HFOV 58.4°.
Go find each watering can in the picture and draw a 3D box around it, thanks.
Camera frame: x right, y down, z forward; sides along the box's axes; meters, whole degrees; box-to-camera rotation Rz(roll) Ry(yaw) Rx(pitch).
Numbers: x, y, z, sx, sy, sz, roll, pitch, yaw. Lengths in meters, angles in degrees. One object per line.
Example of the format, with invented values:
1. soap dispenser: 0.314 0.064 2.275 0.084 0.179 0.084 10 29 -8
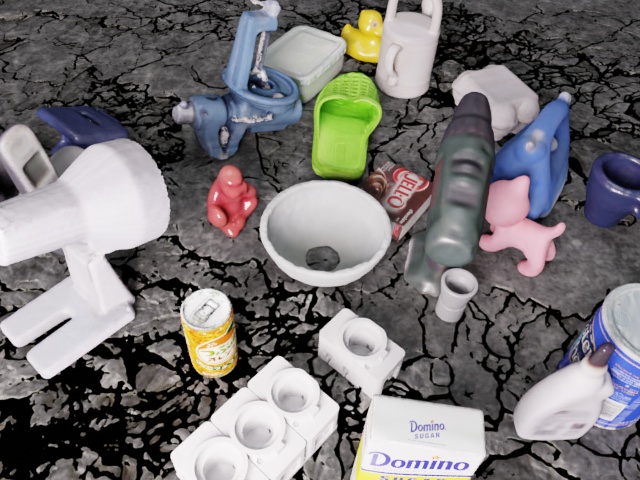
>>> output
1. watering can: 0.157 -0.359 0.992 0.101 0.194 0.173 8 49 3

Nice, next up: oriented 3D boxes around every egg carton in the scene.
1. egg carton: 0.301 -0.238 0.981 0.107 0.069 0.150 -18 53 -19

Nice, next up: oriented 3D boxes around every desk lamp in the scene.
1. desk lamp: -0.264 0.014 0.628 0.117 0.214 0.204 34 55 23

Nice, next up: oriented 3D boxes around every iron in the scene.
1. iron: 0.331 -0.149 0.858 0.118 0.141 0.259 27 53 19

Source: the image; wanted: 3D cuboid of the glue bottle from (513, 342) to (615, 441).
1. glue bottle: 0.254 0.151 0.573 0.078 0.173 0.037 2 49 -2

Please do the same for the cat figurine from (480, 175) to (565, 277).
1. cat figurine: 0.264 -0.030 0.766 0.127 0.118 0.067 32 55 22

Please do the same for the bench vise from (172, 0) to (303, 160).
1. bench vise: -0.111 -0.230 0.845 0.121 0.220 0.208 32 55 22

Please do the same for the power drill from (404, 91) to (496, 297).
1. power drill: 0.161 -0.039 0.707 0.075 0.208 0.229 11 49 6

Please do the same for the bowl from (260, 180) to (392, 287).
1. bowl: 0.007 0.003 0.748 0.167 0.075 0.167 2 49 -2

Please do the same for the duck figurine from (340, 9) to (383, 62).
1. duck figurine: 0.089 -0.398 1.092 0.104 0.086 0.078 28 53 19

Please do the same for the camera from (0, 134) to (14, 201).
1. camera: -0.460 -0.092 0.780 0.137 0.101 0.142 -34 59 -28

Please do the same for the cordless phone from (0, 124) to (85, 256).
1. cordless phone: -0.331 -0.085 0.727 0.094 0.185 0.147 10 49 5

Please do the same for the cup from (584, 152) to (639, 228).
1. cup: 0.425 -0.054 0.813 0.092 0.095 0.117 -9 50 -11

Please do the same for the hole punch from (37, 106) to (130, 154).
1. hole punch: -0.349 -0.163 0.855 0.108 0.091 0.101 33 55 23

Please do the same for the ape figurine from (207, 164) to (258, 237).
1. ape figurine: -0.122 -0.062 0.784 0.078 0.092 0.076 -21 54 -20
